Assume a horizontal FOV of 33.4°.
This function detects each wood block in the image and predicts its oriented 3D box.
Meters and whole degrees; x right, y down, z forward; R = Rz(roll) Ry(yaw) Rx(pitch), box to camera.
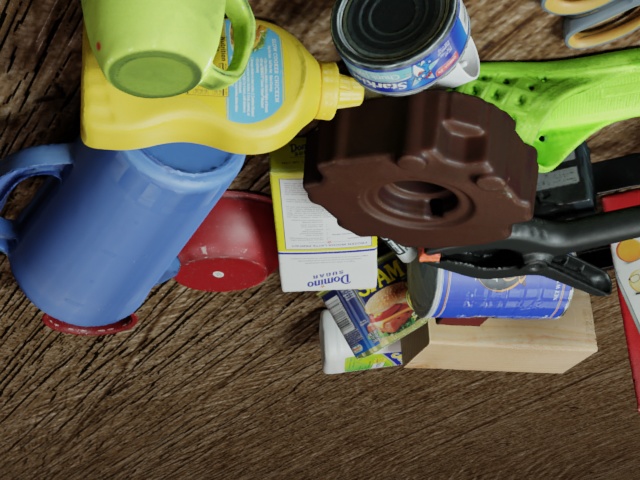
[{"bbox_3d":[0.204,0.097,1.241,0.205,0.090,0.091,4,156,-15],"label":"wood block"}]

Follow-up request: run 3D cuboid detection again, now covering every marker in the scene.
[{"bbox_3d":[0.056,-0.017,1.012,0.020,0.020,0.121,-17,139,29],"label":"marker"}]

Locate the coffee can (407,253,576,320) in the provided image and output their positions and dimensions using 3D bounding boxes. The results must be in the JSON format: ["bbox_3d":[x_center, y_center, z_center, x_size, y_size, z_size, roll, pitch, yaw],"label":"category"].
[{"bbox_3d":[0.167,0.027,1.056,0.140,0.103,0.103,2,156,-11],"label":"coffee can"}]

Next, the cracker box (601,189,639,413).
[{"bbox_3d":[0.366,0.051,0.997,0.164,0.213,0.072,-12,157,19],"label":"cracker box"}]

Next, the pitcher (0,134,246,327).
[{"bbox_3d":[-0.163,-0.035,0.845,0.149,0.145,0.243,-37,176,-39],"label":"pitcher"}]

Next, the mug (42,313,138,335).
[{"bbox_3d":[-0.235,0.039,1.058,0.093,0.081,0.117,-18,153,31],"label":"mug"}]

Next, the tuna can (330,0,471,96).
[{"bbox_3d":[0.051,-0.137,0.680,0.086,0.086,0.033,-11,154,17],"label":"tuna can"}]

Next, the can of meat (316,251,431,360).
[{"bbox_3d":[0.059,0.067,1.108,0.101,0.084,0.058,-25,173,-40],"label":"can of meat"}]

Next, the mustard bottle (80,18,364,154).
[{"bbox_3d":[-0.064,-0.106,0.725,0.191,0.096,0.058,2,156,-12],"label":"mustard bottle"}]

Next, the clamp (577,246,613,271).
[{"bbox_3d":[0.270,0.029,1.154,0.120,0.039,0.172,17,147,-29],"label":"clamp"}]

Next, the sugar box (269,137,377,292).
[{"bbox_3d":[0.005,-0.020,0.955,0.093,0.048,0.176,-2,145,0],"label":"sugar box"}]

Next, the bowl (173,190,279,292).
[{"bbox_3d":[-0.097,0.010,1.042,0.162,0.055,0.162,-2,156,-1],"label":"bowl"}]

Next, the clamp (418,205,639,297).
[{"bbox_3d":[0.187,0.012,0.921,0.210,0.036,0.164,-1,154,-1],"label":"clamp"}]

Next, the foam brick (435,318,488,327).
[{"bbox_3d":[0.151,0.046,1.131,0.053,0.078,0.051,3,157,-11],"label":"foam brick"}]

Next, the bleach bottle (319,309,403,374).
[{"bbox_3d":[0.127,0.118,1.316,0.250,0.068,0.102,-4,158,-3],"label":"bleach bottle"}]

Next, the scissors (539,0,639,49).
[{"bbox_3d":[0.227,-0.181,0.689,0.096,0.016,0.202,14,151,-34],"label":"scissors"}]
